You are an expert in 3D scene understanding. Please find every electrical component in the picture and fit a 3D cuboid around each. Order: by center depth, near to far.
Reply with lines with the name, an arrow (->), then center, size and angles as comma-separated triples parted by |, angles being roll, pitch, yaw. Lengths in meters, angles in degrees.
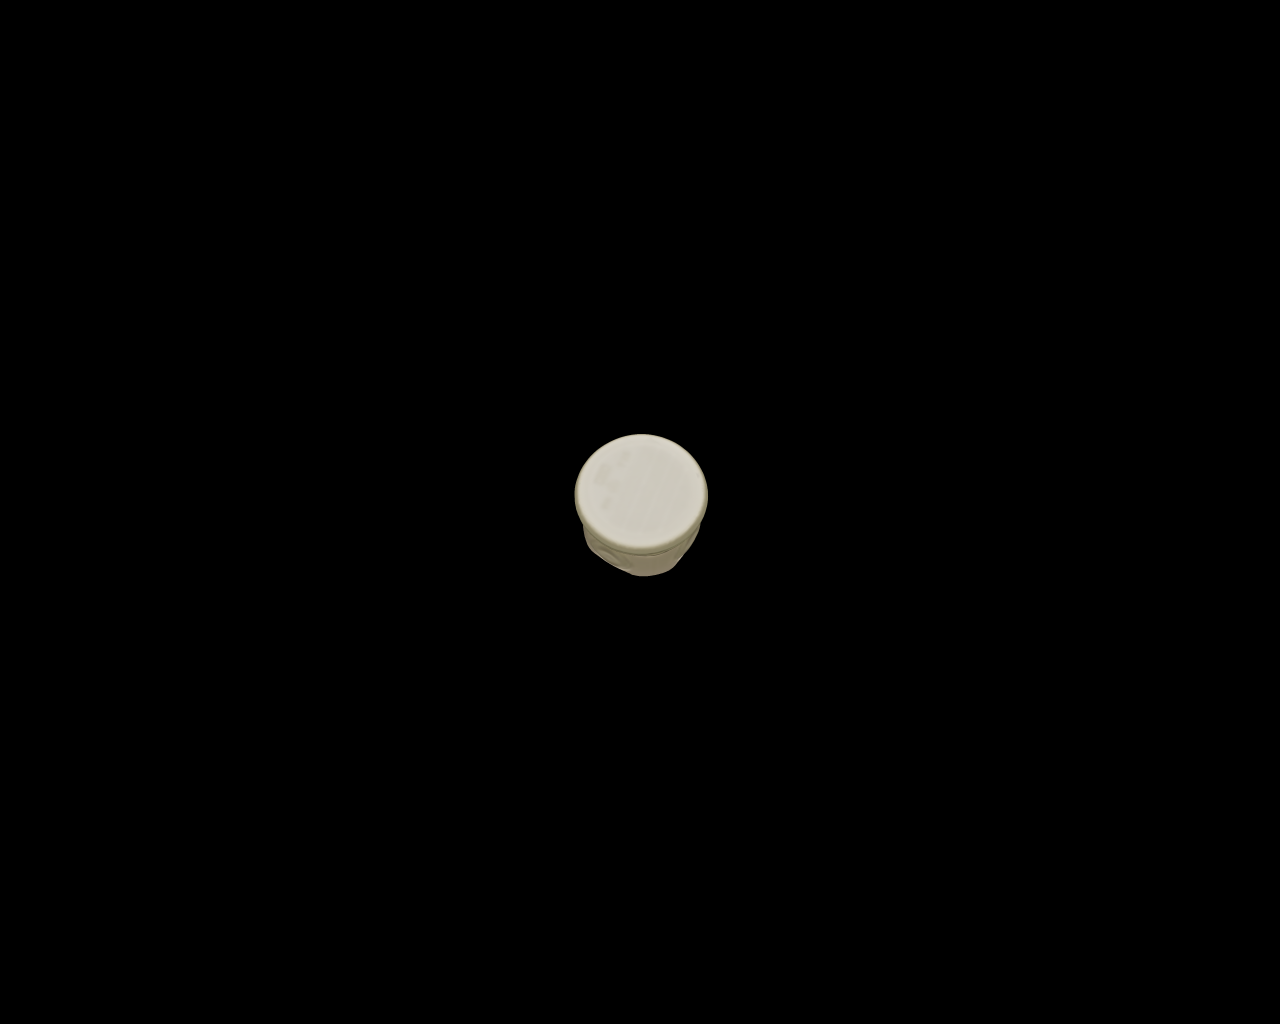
electrical component -> 0.001, -0.003, 0.650 | 0.080, 0.080, 0.051 | 0, -27, 0
